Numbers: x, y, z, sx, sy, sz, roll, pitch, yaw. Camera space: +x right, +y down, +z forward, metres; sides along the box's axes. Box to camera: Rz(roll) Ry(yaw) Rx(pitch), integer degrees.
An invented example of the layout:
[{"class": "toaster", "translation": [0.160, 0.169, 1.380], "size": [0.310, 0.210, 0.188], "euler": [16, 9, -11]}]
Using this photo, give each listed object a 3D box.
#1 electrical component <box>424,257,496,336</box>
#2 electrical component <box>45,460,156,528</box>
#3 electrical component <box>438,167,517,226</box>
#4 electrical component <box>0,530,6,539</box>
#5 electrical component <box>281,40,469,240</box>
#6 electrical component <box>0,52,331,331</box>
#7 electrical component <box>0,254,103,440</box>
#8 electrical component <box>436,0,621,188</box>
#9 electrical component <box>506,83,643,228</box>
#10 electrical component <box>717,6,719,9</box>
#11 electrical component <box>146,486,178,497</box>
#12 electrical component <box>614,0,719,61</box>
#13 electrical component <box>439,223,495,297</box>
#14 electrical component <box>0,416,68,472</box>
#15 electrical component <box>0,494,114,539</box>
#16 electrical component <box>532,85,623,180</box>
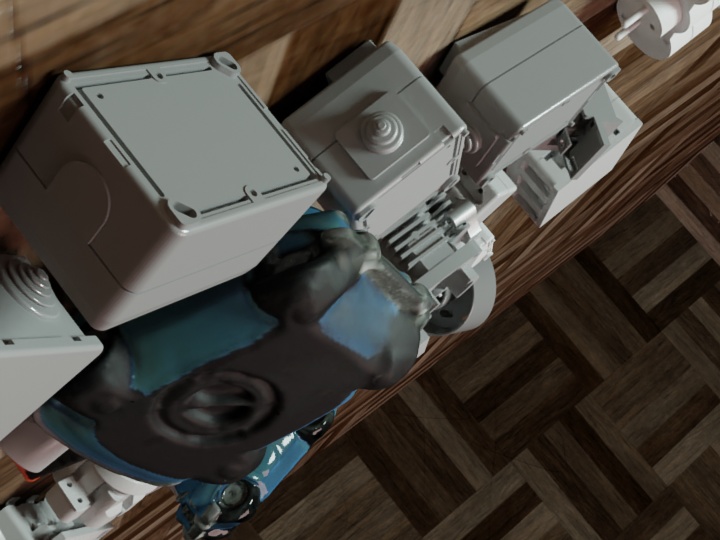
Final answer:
[{"class": "electrical component", "translation": [0.078, 0.011, 0.988], "size": [0.064, 0.099, 0.099], "euler": [-17, 157, -52]}, {"class": "electrical component", "translation": [-0.170, 0.137, 0.743], "size": [0.057, 0.058, 0.078], "euler": [-42, 170, 32]}, {"class": "electrical component", "translation": [0.082, -0.058, 0.811], "size": [0.066, 0.047, 0.077], "euler": [-44, 170, 29]}, {"class": "electrical component", "translation": [-0.228, 0.151, 0.583], "size": [0.057, 0.058, 0.078], "euler": [-31, 168, -28]}, {"class": "electrical component", "translation": [0.004, -0.056, 0.477], "size": [0.062, 0.061, 0.096], "euler": [-38, 171, -5]}, {"class": "electrical component", "translation": [-0.062, -0.027, 0.356], "size": [0.061, 0.061, 0.096], "euler": [-45, 169, 33]}, {"class": "electrical component", "translation": [-0.149, 0.036, 0.362], "size": [0.100, 0.048, 0.100], "euler": [-40, 171, 7]}, {"class": "electrical component", "translation": [0.078, -0.095, 0.576], "size": [0.096, 0.061, 0.061], "euler": [-34, 170, -27]}, {"class": "electrical component", "translation": [0.176, -0.101, 0.928], "size": [0.089, 0.061, 0.150], "euler": [-39, 171, -3]}, {"class": "electrical component", "translation": [0.260, -0.213, 0.727], "size": [0.078, 0.058, 0.057], "euler": [-56, 169, 11]}, {"class": "electrical component", "translation": [-0.147, 0.162, 0.889], "size": [0.066, 0.076, 0.047], "euler": [-42, 170, 20]}, {"class": "electrical component", "translation": [0.191, -0.171, 0.678], "size": [0.074, 0.052, 0.138], "euler": [-38, 171, -7]}, {"class": "electrical component", "translation": [0.068, -0.022, 0.888], "size": [0.062, 0.061, 0.096], "euler": [-39, 171, 0]}, {"class": "electrical component", "translation": [-0.138, 0.053, 0.496], "size": [0.077, 0.044, 0.079], "euler": [-39, 171, -2]}, {"class": "electrical component", "translation": [-0.235, 0.202, 0.779], "size": [0.079, 0.063, 0.121], "euler": [-38, 171, -4]}, {"class": "electrical component", "translation": [0.126, -0.103, 0.694], "size": [0.064, 0.081, 0.042], "euler": [-3, 153, -23]}]
